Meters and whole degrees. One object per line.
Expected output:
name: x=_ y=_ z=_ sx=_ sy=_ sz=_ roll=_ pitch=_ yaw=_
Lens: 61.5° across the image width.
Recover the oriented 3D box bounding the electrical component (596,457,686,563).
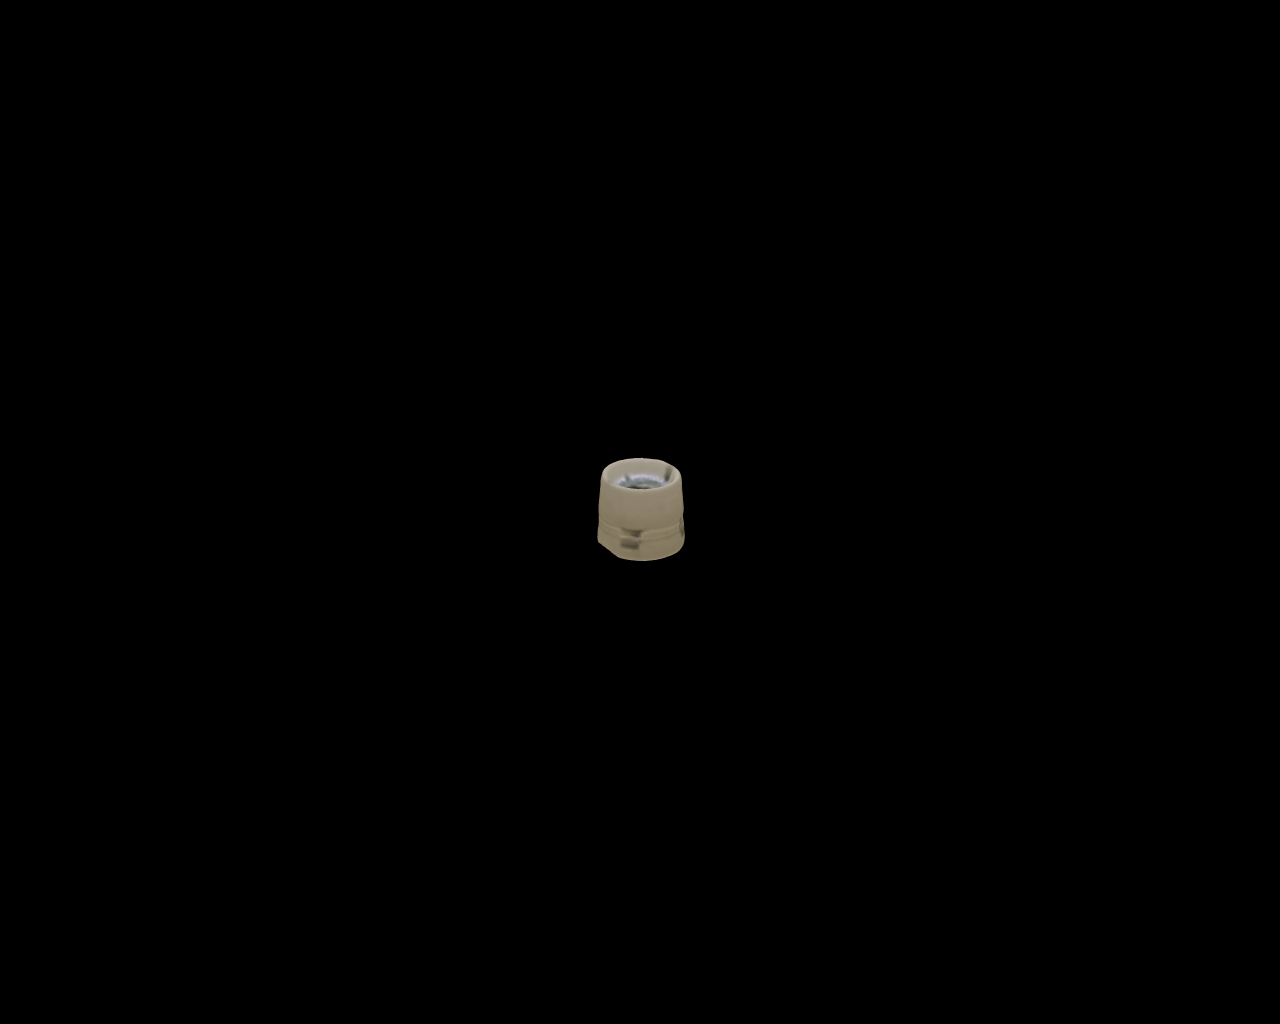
electrical component: x=0.001 y=-0.003 z=0.650 sx=0.055 sy=0.047 sz=0.055 roll=0 pitch=27 yaw=0
